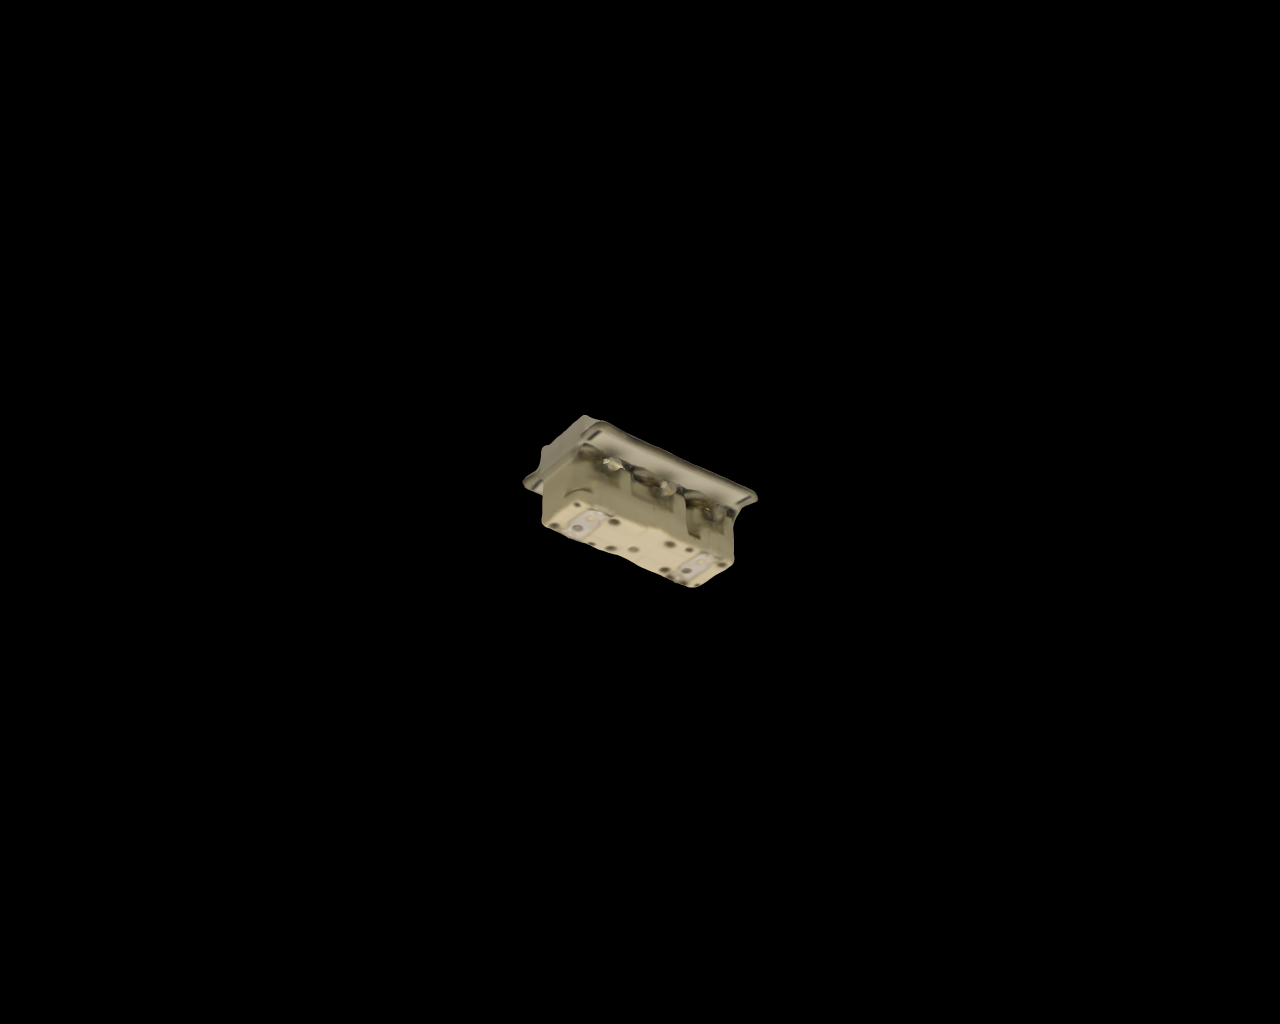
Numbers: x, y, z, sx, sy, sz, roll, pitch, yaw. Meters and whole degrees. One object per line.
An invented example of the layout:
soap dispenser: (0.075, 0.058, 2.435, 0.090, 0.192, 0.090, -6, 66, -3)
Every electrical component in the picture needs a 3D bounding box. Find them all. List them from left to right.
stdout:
electrical component: (0.001, -0.003, 0.650, 0.121, 0.063, 0.078, 24, -41, -31)
